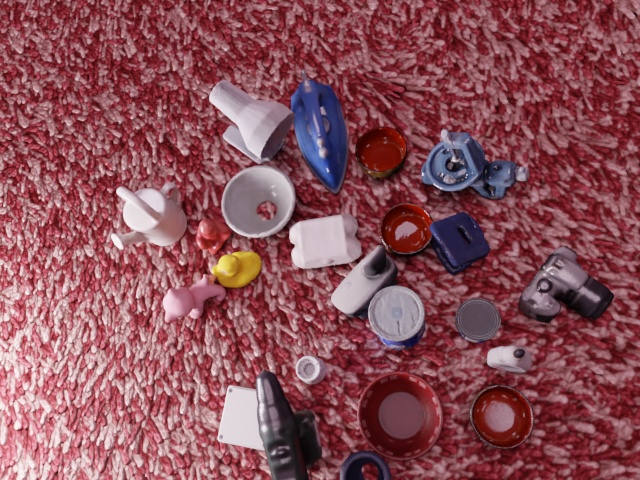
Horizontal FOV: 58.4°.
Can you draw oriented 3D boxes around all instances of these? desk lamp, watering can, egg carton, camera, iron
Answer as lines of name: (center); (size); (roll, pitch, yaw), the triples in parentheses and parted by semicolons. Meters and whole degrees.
desk lamp: (-0.146, -0.250, 1.246); (0.203, 0.214, 0.118); (35, 82, 19)
watering can: (-0.374, -0.054, 1.238); (0.100, 0.194, 0.173); (13, 76, 14)
egg carton: (0.011, 0.004, 1.215); (0.150, 0.069, 0.107); (-10, 71, 7)
camera: (0.471, 0.099, 1.083); (0.136, 0.101, 0.143); (36, 82, 19)
iron: (-0.001, -0.241, 1.255); (0.118, 0.141, 0.258); (-16, 71, 6)

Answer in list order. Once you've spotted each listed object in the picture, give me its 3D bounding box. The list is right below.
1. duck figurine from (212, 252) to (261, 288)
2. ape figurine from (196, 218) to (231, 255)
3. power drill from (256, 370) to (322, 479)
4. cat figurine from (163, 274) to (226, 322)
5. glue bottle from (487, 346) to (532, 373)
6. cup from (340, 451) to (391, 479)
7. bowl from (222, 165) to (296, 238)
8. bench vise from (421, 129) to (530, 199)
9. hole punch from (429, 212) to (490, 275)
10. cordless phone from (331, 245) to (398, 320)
duck figurine: (-0.181, 0.055, 1.225); (0.104, 0.086, 0.077); (-24, 70, 3)
ape figurine: (-0.240, -0.018, 1.256); (0.077, 0.092, 0.076); (-12, 71, 7)
power drill: (-0.057, 0.358, 1.043); (0.075, 0.209, 0.229); (-17, 71, 5)
cat figurine: (-0.274, 0.118, 1.206); (0.128, 0.118, 0.067); (-40, 70, -3)
glue bottle: (0.348, 0.211, 1.032); (0.078, 0.173, 0.037); (6, 74, 12)
cup: (0.087, 0.447, 1.049); (0.091, 0.095, 0.118); (-1, 73, 10)
bowl: (-0.127, -0.075, 1.262); (0.167, 0.075, 0.167); (-3, 72, 10)
bench vise: (0.305, -0.165, 1.133); (0.207, 0.220, 0.121); (-8, 72, 8)
hole punch: (0.281, -0.001, 1.155); (0.101, 0.091, 0.108); (-30, 70, 0)
cordless phone: (0.082, 0.075, 1.118); (0.094, 0.185, 0.148); (38, 83, 19)
